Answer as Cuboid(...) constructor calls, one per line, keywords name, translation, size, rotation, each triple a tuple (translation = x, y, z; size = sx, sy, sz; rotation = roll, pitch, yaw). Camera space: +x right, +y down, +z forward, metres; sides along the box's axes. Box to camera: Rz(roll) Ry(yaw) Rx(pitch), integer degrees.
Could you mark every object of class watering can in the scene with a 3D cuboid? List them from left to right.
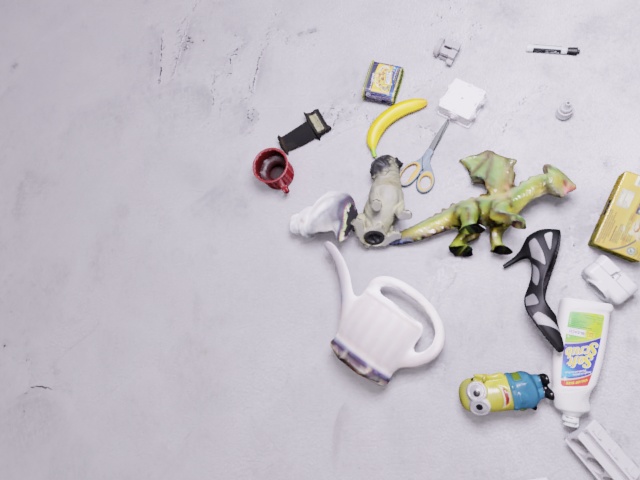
Cuboid(name="watering can", translation=(0.102, 0.171, 1.150), size=(0.350, 0.103, 0.225), rotation=(34, 87, 19))

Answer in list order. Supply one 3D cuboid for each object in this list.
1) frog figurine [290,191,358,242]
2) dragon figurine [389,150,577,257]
Cuboid(name="frog figurine", translation=(0.004, -0.062, 1.235), size=(0.160, 0.120, 0.140), rotation=(11, 46, 25))
Cuboid(name="dragon figurine", translation=(0.358, -0.096, 1.178), size=(0.409, 0.120, 0.248), rotation=(-1, 57, 28))
